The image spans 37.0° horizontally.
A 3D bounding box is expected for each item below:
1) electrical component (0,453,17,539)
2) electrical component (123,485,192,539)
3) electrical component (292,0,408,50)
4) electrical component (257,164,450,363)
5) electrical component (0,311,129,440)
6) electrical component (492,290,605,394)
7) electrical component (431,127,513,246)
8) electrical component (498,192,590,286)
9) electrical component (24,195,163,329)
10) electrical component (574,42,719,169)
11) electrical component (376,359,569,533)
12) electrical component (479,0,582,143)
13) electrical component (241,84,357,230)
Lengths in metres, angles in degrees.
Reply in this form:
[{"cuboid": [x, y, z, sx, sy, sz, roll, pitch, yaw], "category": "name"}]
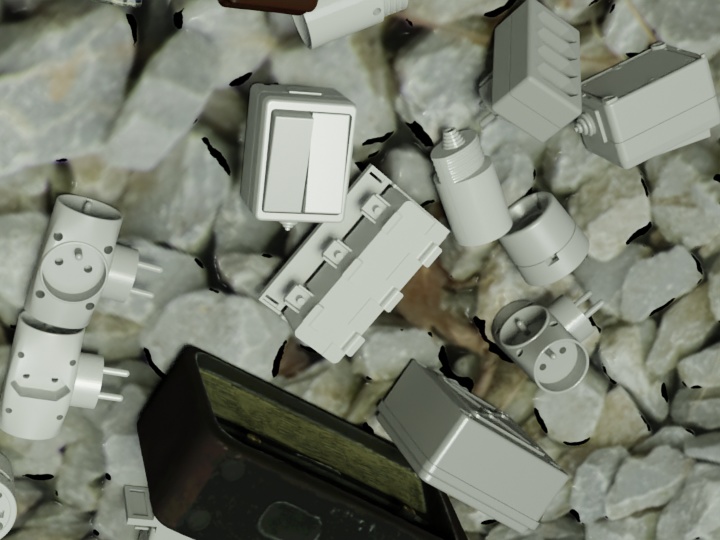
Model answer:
[{"cuboid": [-0.262, 0.152, 0.731, 0.055, 0.047, 0.055, -6, 111, -15], "category": "electrical component"}, {"cuboid": [-0.134, 0.186, 0.786, 0.081, 0.042, 0.063, 11, 108, -20], "category": "electrical component"}, {"cuboid": [-0.002, -0.176, 0.689, 0.081, 0.043, 0.043, -23, 115, -8], "category": "electrical component"}, {"cuboid": [0.000, 0.000, 0.745, 0.079, 0.063, 0.121, 38, 95, -25], "category": "electrical component"}, {"cuboid": [-0.197, 0.072, 0.723, 0.079, 0.043, 0.077, 11, 106, -20], "category": "electrical component"}, {"cuboid": [0.146, 0.044, 0.799, 0.079, 0.077, 0.044, -40, 116, 0], "category": "electrical component"}, {"cuboid": [0.075, -0.062, 0.756, 0.043, 0.043, 0.081, -25, 115, -7], "category": "electrical component"}, {"cuboid": [0.131, -0.024, 0.782, 0.055, 0.055, 0.047, -39, 112, 0], "category": "electrical component"}, {"cuboid": [-0.170, -0.001, 0.703, 0.079, 0.044, 0.077, 16, 105, -22], "category": "electrical component"}, {"cuboid": [0.197, -0.111, 0.764, 0.096, 0.061, 0.061, -26, 115, -6], "category": "electrical component"}, {"cuboid": [0.081, 0.128, 0.794, 0.109, 0.109, 0.056, 32, 95, -25], "category": "electrical component"}, {"cuboid": [0.107, -0.125, 0.730, 0.047, 0.083, 0.076, 28, 138, -24], "category": "electrical component"}, {"cuboid": [-0.041, -0.069, 0.708, 0.062, 0.061, 0.096, 1, 109, -17], "category": "electrical component"}]
